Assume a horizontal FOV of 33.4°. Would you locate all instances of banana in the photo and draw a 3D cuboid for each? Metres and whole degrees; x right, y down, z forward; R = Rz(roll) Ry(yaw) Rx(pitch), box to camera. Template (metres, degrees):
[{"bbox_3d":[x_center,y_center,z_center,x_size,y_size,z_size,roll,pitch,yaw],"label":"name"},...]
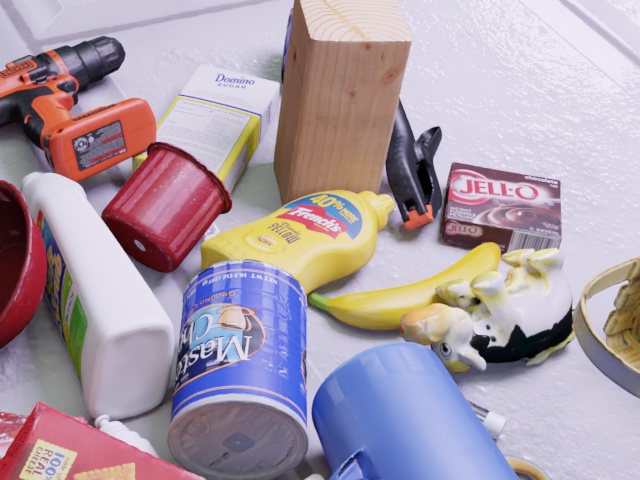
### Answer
[{"bbox_3d":[0.091,0.043,0.953,0.197,0.037,0.070,-13,48,-22],"label":"banana"}]

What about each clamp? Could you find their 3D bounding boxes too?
[{"bbox_3d":[0.096,-0.079,1.062,0.120,0.039,0.171,26,48,-44],"label":"clamp"}]

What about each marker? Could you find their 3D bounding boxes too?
[{"bbox_3d":[0.095,0.129,0.878,0.121,0.020,0.020,25,45,15],"label":"marker"}]

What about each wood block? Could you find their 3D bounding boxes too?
[{"bbox_3d":[0.015,-0.124,0.990,0.090,0.206,0.091,-2,45,-12],"label":"wood block"}]

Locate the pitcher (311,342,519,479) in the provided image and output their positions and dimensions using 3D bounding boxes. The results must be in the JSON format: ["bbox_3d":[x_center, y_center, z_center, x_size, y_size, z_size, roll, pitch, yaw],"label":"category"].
[{"bbox_3d":[0.075,0.188,0.726,0.145,0.149,0.243,-23,49,-6],"label":"pitcher"}]

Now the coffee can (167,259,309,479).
[{"bbox_3d":[-0.060,0.100,0.820,0.102,0.103,0.140,5,44,-6],"label":"coffee can"}]

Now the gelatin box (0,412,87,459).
[{"bbox_3d":[-0.219,0.163,0.777,0.089,0.030,0.073,5,44,-5],"label":"gelatin box"}]

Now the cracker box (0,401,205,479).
[{"bbox_3d":[-0.128,0.222,0.675,0.214,0.072,0.164,22,62,13],"label":"cracker box"}]

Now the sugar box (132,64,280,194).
[{"bbox_3d":[-0.110,-0.106,1.066,0.093,0.048,0.176,15,41,9],"label":"sugar box"}]

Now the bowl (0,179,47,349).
[{"bbox_3d":[-0.271,0.034,0.850,0.162,0.055,0.162,-15,60,28],"label":"bowl"}]

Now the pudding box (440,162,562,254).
[{"bbox_3d":[0.177,-0.028,1.042,0.113,0.039,0.090,11,43,2],"label":"pudding box"}]

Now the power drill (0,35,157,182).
[{"bbox_3d":[-0.237,-0.133,1.037,0.184,0.057,0.188,-31,41,-25],"label":"power drill"}]

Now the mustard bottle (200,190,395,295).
[{"bbox_3d":[-0.006,0.001,0.963,0.191,0.058,0.096,-26,42,-33],"label":"mustard bottle"}]

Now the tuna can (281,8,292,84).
[{"bbox_3d":[-0.020,-0.208,1.159,0.034,0.086,0.086,8,44,1],"label":"tuna can"}]

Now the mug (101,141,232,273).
[{"bbox_3d":[-0.145,-0.026,0.947,0.117,0.093,0.081,3,50,52],"label":"mug"}]

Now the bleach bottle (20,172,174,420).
[{"bbox_3d":[-0.199,0.028,0.886,0.067,0.103,0.251,-8,39,-30],"label":"bleach bottle"}]

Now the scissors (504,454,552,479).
[{"bbox_3d":[0.110,0.162,0.848,0.096,0.016,0.202,-15,49,-24],"label":"scissors"}]
